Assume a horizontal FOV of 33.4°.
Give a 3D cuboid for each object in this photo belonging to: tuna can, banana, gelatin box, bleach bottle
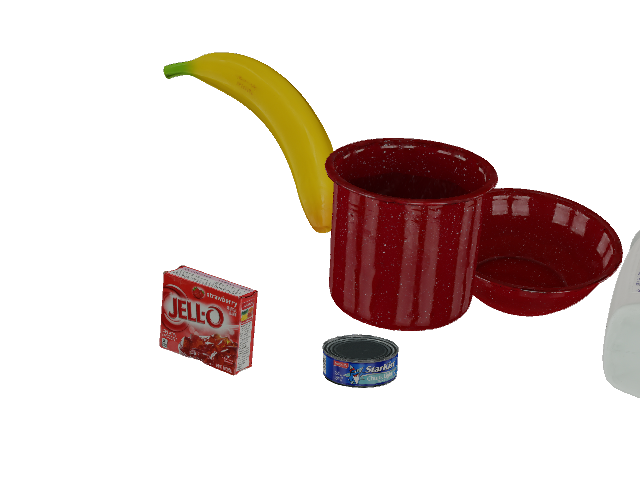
[{"bbox_3d":[0.045,0.135,1.200,0.086,0.034,0.086,1,14,0],"label":"tuna can"},{"bbox_3d":[-0.038,-0.090,0.842,0.198,0.069,0.037,45,-3,21],"label":"banana"},{"bbox_3d":[-0.100,0.069,0.939,0.089,0.073,0.030,17,21,30],"label":"gelatin box"},{"bbox_3d":[0.260,0.035,0.743,0.103,0.068,0.250,10,20,19],"label":"bleach bottle"}]

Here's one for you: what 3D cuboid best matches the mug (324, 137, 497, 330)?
[{"bbox_3d":[0.050,-0.008,0.601,0.093,0.081,0.117,10,27,15],"label":"mug"}]

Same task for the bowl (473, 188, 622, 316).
[{"bbox_3d":[0.177,0.017,0.934,0.162,0.055,0.162,2,34,-2],"label":"bowl"}]
